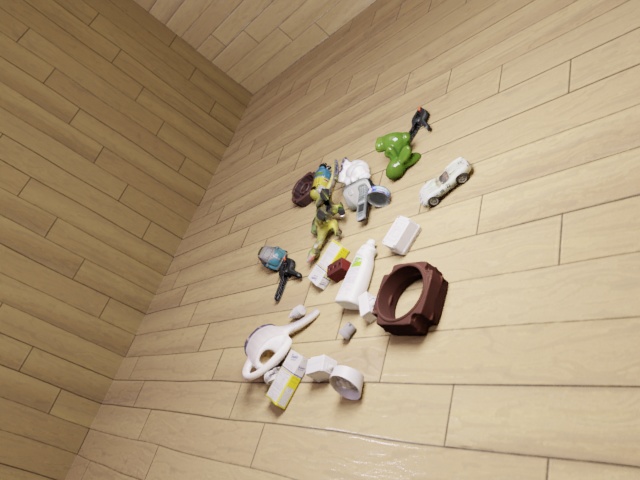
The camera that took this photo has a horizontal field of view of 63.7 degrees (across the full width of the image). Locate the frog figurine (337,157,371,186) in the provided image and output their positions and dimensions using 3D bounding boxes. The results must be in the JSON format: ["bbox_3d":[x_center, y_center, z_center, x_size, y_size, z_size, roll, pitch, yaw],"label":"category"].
[{"bbox_3d":[0.155,-0.262,2.075,0.160,0.139,0.120,15,-33,44],"label":"frog figurine"}]

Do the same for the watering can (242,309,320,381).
[{"bbox_3d":[-0.155,0.362,1.872,0.351,0.103,0.225,-44,21,-14],"label":"watering can"}]

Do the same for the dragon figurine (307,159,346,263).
[{"bbox_3d":[0.006,-0.105,2.084,0.122,0.418,0.239,18,-24,-17],"label":"dragon figurine"}]
